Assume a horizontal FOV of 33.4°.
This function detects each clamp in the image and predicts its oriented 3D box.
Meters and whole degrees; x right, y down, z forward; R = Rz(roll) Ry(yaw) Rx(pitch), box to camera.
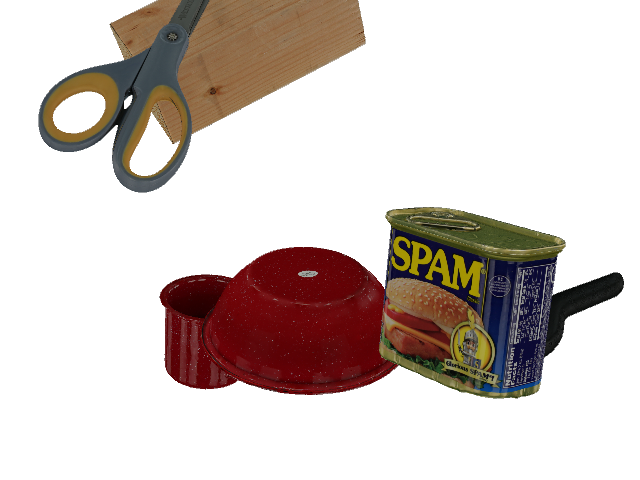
[{"bbox_3d":[0.203,0.061,1.049,0.171,0.039,0.120,-36,44,-29],"label":"clamp"}]

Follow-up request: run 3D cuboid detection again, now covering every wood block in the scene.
[{"bbox_3d":[-0.073,-0.189,0.980,0.206,0.090,0.091,-29,-37,-10],"label":"wood block"}]

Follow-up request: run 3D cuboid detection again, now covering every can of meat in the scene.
[{"bbox_3d":[0.079,0.033,0.589,0.057,0.084,0.102,-6,17,-39],"label":"can of meat"}]

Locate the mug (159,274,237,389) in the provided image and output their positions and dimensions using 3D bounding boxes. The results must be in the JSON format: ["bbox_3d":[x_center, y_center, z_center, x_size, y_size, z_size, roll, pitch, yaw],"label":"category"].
[{"bbox_3d":[-0.100,0.094,1.024,0.117,0.081,0.093,26,32,37],"label":"mug"}]

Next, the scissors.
[{"bbox_3d":[-0.110,-0.116,0.643,0.096,0.201,0.016,6,-32,-5],"label":"scissors"}]

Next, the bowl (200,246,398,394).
[{"bbox_3d":[-0.011,0.049,0.812,0.162,0.055,0.162,2,27,-1],"label":"bowl"}]
